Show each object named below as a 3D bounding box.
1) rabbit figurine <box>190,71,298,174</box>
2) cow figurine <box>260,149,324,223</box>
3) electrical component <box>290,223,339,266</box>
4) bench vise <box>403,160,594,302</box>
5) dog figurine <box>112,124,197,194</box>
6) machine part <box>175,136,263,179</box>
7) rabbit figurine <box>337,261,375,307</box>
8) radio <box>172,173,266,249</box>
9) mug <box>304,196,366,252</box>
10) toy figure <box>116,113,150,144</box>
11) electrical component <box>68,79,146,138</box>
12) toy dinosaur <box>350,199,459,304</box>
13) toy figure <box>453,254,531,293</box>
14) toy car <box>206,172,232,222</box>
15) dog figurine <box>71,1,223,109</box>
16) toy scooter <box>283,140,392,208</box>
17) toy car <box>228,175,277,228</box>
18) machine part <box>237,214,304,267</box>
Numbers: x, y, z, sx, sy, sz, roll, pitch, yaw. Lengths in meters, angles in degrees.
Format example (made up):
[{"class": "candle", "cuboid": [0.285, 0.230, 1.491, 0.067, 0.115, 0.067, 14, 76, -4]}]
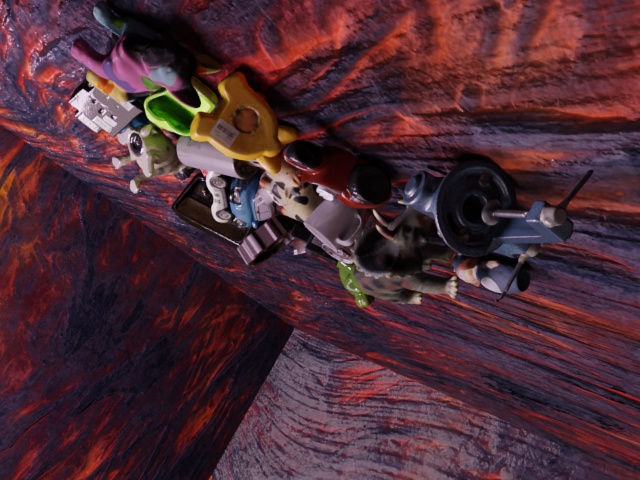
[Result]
[{"class": "rabbit figurine", "cuboid": [-0.117, -0.185, 0.868, 0.162, 0.122, 0.173, 25, -179, -19]}, {"class": "cow figurine", "cuboid": [-0.047, -0.097, 1.016, 0.127, 0.085, 0.194, 27, 164, 34]}, {"class": "electrical component", "cuboid": [-0.002, -0.003, 1.118, 0.119, 0.075, 0.047, 28, 167, 5]}, {"class": "bench vise", "cuboid": [0.228, -0.021, 0.674, 0.223, 0.129, 0.241, 36, 171, -18]}, {"class": "dog figurine", "cuboid": [-0.340, -0.201, 1.200, 0.172, 0.190, 0.121, -34, 85, 44]}, {"class": "machine part", "cuboid": [-0.204, -0.172, 1.072, 0.244, 0.079, 0.079, 17, 161, 34]}, {"class": "rabbit figurine", "cuboid": [0.103, 0.068, 1.219, 0.159, 0.121, 0.170, 54, 178, -4]}, {"class": "radio", "cuboid": [-0.253, -0.073, 1.396, 0.230, 0.131, 0.073, 27, 164, 14]}, {"class": "mug", "cuboid": [0.040, -0.041, 0.970, 0.080, 0.107, 0.110, 43, 172, -38]}, {"class": "toy figure", "cuboid": [-0.452, -0.281, 1.197, 0.089, 0.082, 0.180, 10, 158, 50]}, {"class": "electrical component", "cuboid": [-0.439, -0.279, 1.098, 0.134, 0.058, 0.114, -27, 127, 25]}, {"class": "toy dinosaur", "cuboid": [0.129, 0.053, 0.994, 0.192, 0.131, 0.404, 12, 159, -7]}, {"class": "toy figure", "cuboid": [0.288, 0.055, 0.936, 0.155, 0.058, 0.064, 12, 118, 54]}, {"class": "toy car", "cuboid": [-0.222, -0.118, 1.216, 0.056, 0.073, 0.201, 7, 145, 3]}, {"class": "dog figurine", "cuboid": [-0.259, -0.264, 0.840, 0.219, 0.108, 0.191, 25, 164, 10]}, {"class": "toy scooter", "cuboid": [0.021, -0.102, 0.866, 0.184, 0.075, 0.135, 23, 171, -12]}, {"class": "toy car", "cuboid": [-0.146, -0.096, 1.208, 0.103, 0.109, 0.161, 7, 152, 0]}, {"class": "machine part", "cuboid": [-0.117, -0.005, 1.287, 0.056, 0.179, 0.179, 54, 167, 7]}]
